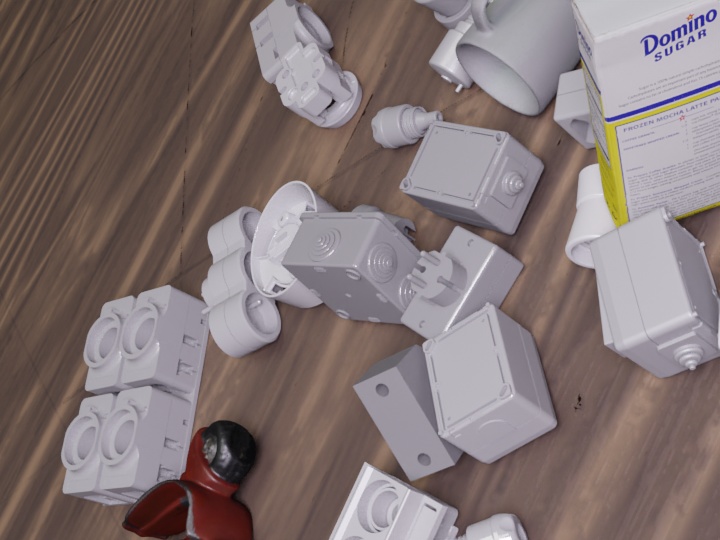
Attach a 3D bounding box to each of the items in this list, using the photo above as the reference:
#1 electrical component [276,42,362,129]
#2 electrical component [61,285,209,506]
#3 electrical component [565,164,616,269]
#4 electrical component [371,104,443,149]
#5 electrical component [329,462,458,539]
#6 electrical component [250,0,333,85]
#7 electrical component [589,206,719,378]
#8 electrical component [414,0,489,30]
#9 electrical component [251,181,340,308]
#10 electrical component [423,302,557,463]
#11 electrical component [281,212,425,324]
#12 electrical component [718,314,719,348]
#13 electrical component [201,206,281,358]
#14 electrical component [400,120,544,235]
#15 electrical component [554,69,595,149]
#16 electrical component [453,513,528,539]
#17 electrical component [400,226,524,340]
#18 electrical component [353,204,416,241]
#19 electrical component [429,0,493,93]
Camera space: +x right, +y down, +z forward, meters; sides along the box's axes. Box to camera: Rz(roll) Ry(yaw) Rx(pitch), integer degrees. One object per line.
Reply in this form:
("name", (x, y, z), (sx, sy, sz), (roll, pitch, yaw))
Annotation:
("electrical component", (-0.036, -0.164, 0.980), (0.058, 0.057, 0.078), (-40, 46, 21))
("electrical component", (-0.207, 0.115, 0.988), (0.105, 0.060, 0.186), (-14, 59, 39))
("electrical component", (0.164, -0.039, 0.731), (0.044, 0.044, 0.065), (-14, 54, 39))
("electrical component", (0.041, -0.122, 0.900), (0.061, 0.035, 0.035), (-6, 64, 39))
("electrical component", (0.013, 0.203, 0.726), (0.079, 0.063, 0.121), (20, 82, 48))
("electrical component", (-0.064, -0.220, 1.043), (0.056, 0.050, 0.089), (-37, 47, 24))
("electrical component", (0.184, 0.022, 0.662), (0.061, 0.062, 0.096), (-29, 51, 30))
("electrical component", (0.077, -0.231, 0.910), (0.045, 0.055, 0.045), (-22, 54, 34))
("electrical component", (-0.052, -0.019, 0.911), (0.099, 0.064, 0.099), (-22, 55, 34))
("electrical component", (0.088, 0.074, 0.731), (0.062, 0.061, 0.096), (-35, 40, 26))
("electrical component", (0.000, 0.000, 0.826), (0.100, 0.100, 0.048), (2, 59, 45))
("electrical component", (0.263, 0.019, 0.591), (0.113, 0.057, 0.078), (-9, 62, 41))
("electrical component", (-0.116, 0.016, 0.961), (0.074, 0.052, 0.138), (-28, 51, 30))
("electrical component", (0.090, -0.067, 0.802), (0.096, 0.061, 0.061), (19, 82, 47))
("electrical component", (0.181, -0.134, 0.762), (0.066, 0.047, 0.076), (-8, 62, 42))
("electrical component", (0.076, 0.180, 0.691), (0.061, 0.035, 0.035), (-25, 51, 16))
("electrical component", (0.062, 0.010, 0.775), (0.047, 0.076, 0.083), (32, 92, 48))
("electrical component", (0.017, -0.029, 0.869), (0.046, 0.040, 0.040), (17, 81, 41))
("electrical component", (0.090, -0.186, 0.883), (0.040, 0.040, 0.078), (36, 94, 48))
